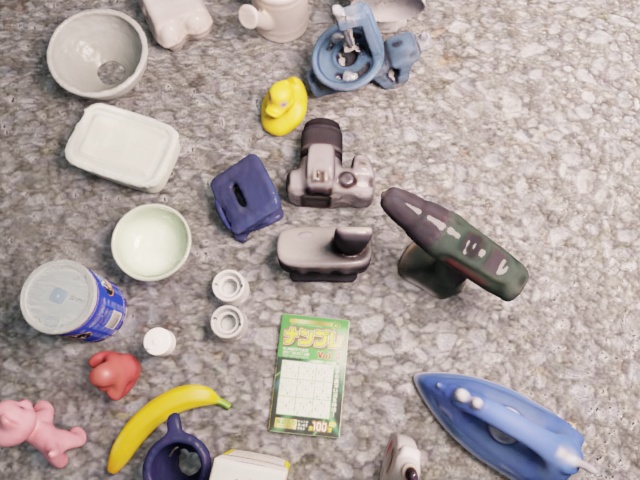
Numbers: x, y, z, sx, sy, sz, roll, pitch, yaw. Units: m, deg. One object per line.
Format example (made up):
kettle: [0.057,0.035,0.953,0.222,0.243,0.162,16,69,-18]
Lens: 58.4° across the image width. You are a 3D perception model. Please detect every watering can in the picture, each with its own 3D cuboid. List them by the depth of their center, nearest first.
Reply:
watering can: [-0.071,-0.420,0.952,0.101,0.194,0.173,10,75,2]

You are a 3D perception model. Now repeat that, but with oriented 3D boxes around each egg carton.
egg carton: [-0.260,-0.411,1.010,0.107,0.069,0.150,-26,77,-8]

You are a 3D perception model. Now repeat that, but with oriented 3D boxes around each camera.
camera: [0.018,-0.128,0.927,0.143,0.101,0.137,2,75,-1]

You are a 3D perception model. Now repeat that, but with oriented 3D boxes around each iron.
iron: [0.255,0.259,0.810,0.258,0.141,0.119,29,77,6]

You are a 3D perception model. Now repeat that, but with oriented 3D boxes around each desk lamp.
desk lamp: [0.106,-0.436,0.951,0.118,0.213,0.203,1,75,-1]

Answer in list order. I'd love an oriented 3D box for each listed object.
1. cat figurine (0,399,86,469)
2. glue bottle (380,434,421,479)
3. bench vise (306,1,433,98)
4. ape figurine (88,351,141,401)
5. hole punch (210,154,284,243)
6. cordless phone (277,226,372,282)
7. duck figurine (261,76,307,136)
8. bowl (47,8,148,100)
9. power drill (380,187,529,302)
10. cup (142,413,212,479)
cat figurine: [-0.411,0.269,0.803,0.127,0.118,0.067,32,77,7]
glue bottle: [0.114,0.309,0.777,0.037,0.173,0.078,15,75,3]
bench vise: [0.076,-0.322,0.917,0.207,0.220,0.121,-31,78,-9]
ape figurine: [-0.307,0.197,0.838,0.076,0.092,0.078,-14,76,-5]
hole punch: [-0.118,-0.066,0.912,0.101,0.091,0.108,-26,77,-8]
cordless phone: [0.008,0.003,0.849,0.147,0.185,0.094,-4,75,-2]
duck figurine: [-0.061,-0.237,0.961,0.077,0.086,0.105,26,76,6]
bowl: [-0.368,-0.303,0.976,0.167,0.075,0.167,0,75,-1]
power drill: [0.178,0.019,0.837,0.229,0.208,0.076,29,77,6]
cup: [-0.195,0.305,0.811,0.091,0.095,0.118,-9,76,-4]
